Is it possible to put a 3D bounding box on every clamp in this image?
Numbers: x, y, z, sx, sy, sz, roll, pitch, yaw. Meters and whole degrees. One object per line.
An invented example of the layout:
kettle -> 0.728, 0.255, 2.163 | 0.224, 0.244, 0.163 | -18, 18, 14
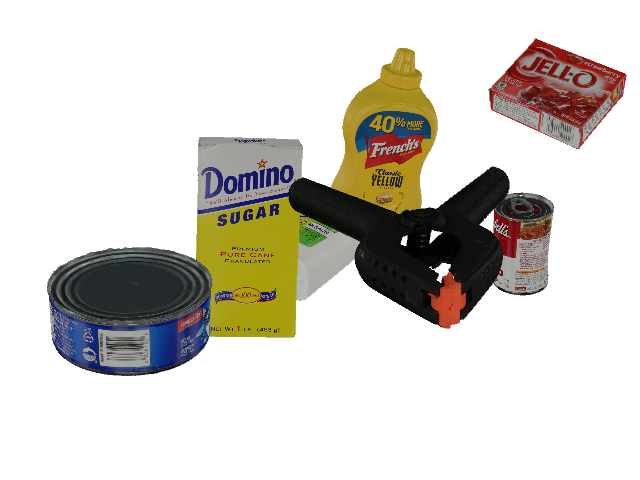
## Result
clamp -> 0.057, -0.003, 0.717 | 0.164, 0.036, 0.210 | -2, 24, 2

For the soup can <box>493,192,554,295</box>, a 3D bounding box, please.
soup can -> 0.236, 0.004, 1.247 | 0.068, 0.102, 0.068 | -3, 30, 1

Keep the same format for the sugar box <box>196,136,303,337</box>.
sugar box -> -0.065, -0.003, 0.956 | 0.093, 0.176, 0.048 | 0, 15, -6

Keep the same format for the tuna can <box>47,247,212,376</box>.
tuna can -> -0.100, 0.036, 0.567 | 0.086, 0.034, 0.086 | 2, 25, -1

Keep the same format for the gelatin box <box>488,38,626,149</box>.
gelatin box -> 0.198, -0.125, 0.895 | 0.089, 0.073, 0.030 | 30, -28, 28

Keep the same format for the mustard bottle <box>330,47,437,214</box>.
mustard bottle -> 0.069, -0.102, 1.088 | 0.096, 0.192, 0.058 | 4, 27, -14

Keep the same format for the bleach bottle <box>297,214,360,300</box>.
bleach bottle -> 0.018, -0.019, 1.301 | 0.103, 0.068, 0.250 | 21, 37, 29
